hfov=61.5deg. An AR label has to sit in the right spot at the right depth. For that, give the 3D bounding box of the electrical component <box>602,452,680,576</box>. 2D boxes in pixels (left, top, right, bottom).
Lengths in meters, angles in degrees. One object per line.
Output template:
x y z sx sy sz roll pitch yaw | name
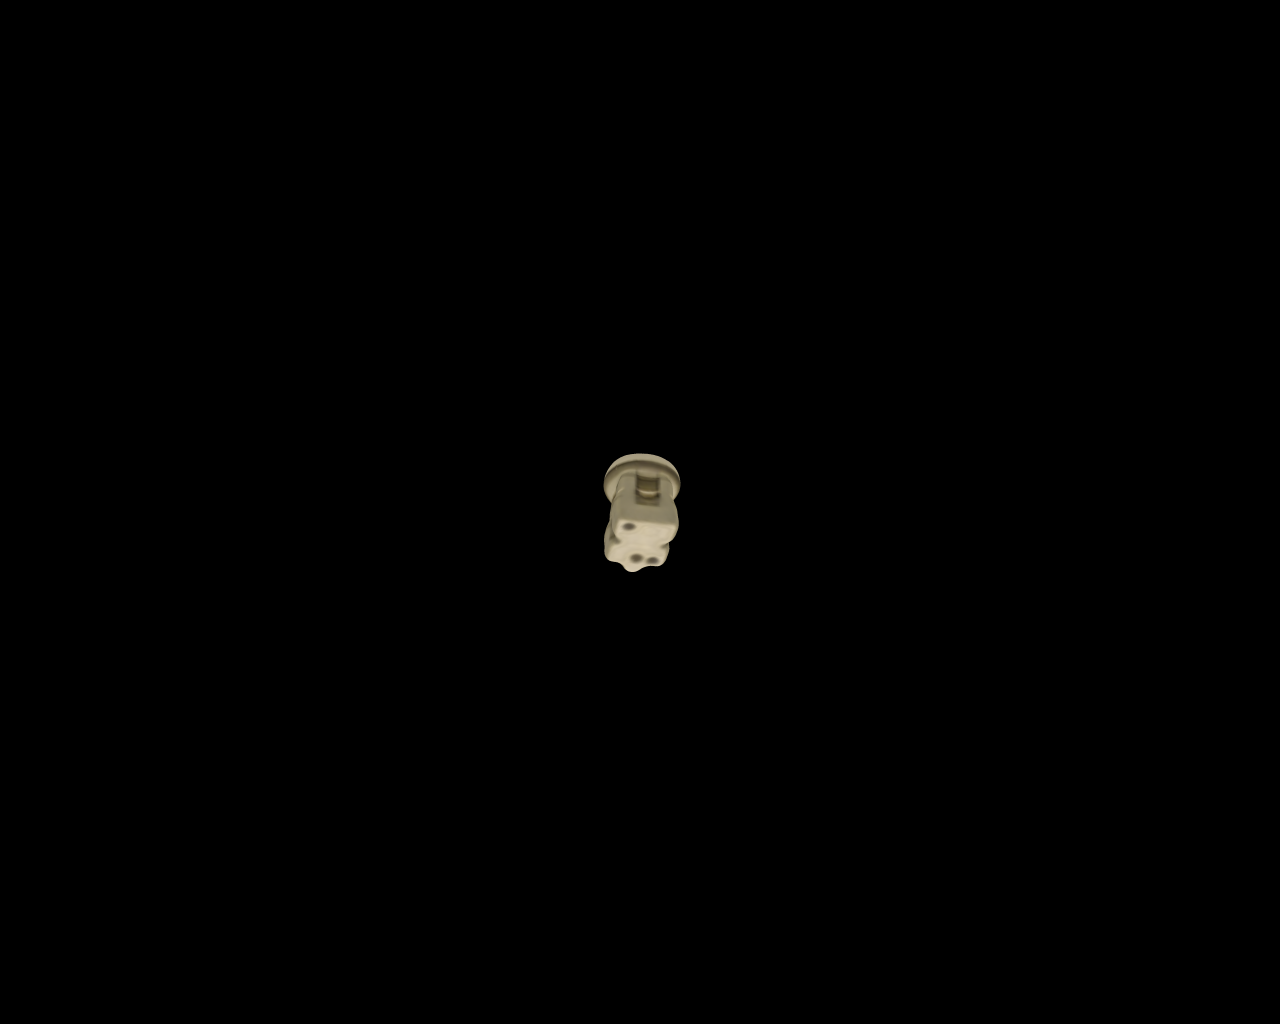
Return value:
0.001 -0.003 0.650 0.048 0.055 0.066 8 -39 -10 | electrical component
